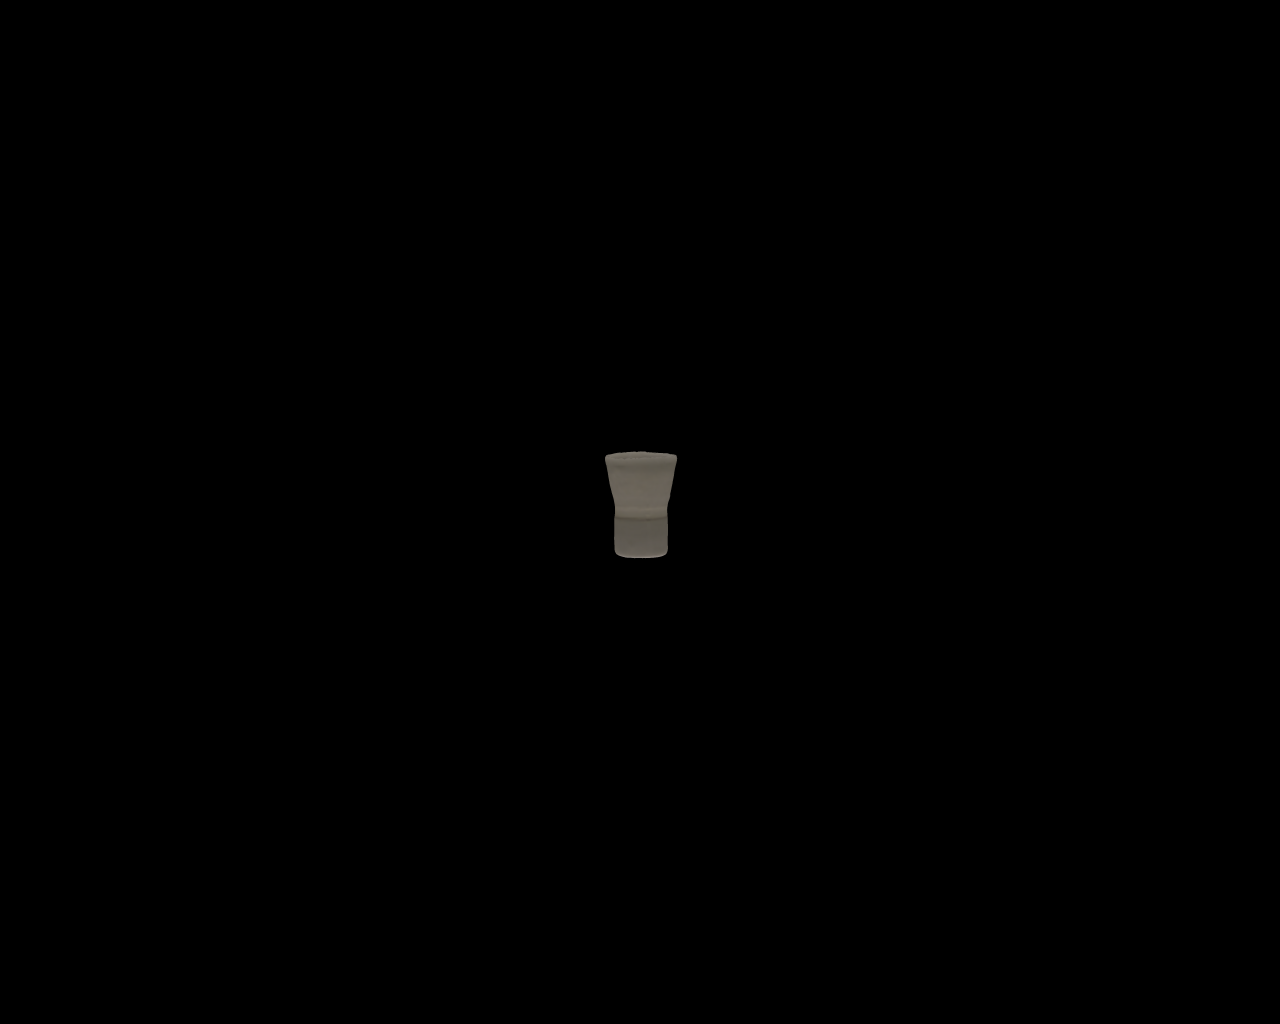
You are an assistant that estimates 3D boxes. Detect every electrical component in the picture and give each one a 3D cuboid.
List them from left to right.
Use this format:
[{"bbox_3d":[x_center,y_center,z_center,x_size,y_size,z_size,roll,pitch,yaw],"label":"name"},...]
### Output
[{"bbox_3d":[0.001,-0.003,0.650,0.044,0.065,0.044,0,6,0],"label":"electrical component"}]
